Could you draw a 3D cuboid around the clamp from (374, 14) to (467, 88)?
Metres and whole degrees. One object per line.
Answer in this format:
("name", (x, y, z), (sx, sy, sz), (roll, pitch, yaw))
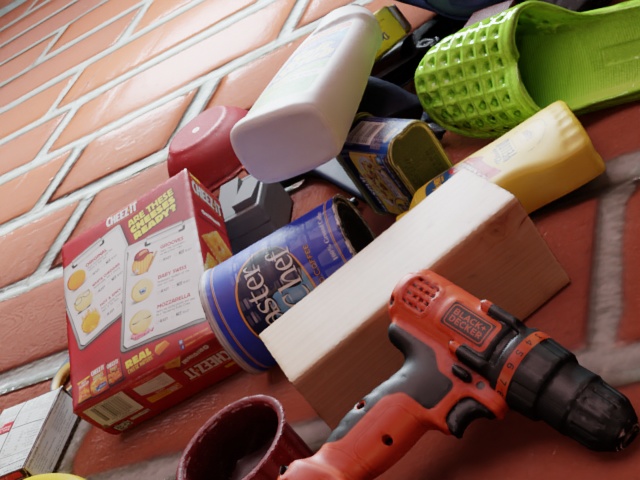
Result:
("clamp", (0.114, -0.200, 1.186), (0.165, 0.036, 0.209), (-9, 33, 26))

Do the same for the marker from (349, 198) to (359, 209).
("marker", (-0.007, 0.001, 1.054), (0.121, 0.020, 0.020), (-43, 27, -11))

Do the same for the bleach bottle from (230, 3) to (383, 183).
("bleach bottle", (0.000, -0.157, 1.021), (0.103, 0.068, 0.250), (-18, 30, 28))

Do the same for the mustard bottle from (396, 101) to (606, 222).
("mustard bottle", (0.138, -0.040, 0.896), (0.192, 0.058, 0.096), (-32, 27, 13))

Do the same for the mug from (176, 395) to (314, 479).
("mug", (-0.051, 0.178, 0.757), (0.117, 0.081, 0.093), (-36, 27, 2))

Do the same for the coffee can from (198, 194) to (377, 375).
("coffee can", (-0.018, 0.039, 0.915), (0.140, 0.102, 0.103), (-30, 27, 15))

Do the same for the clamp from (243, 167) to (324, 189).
("clamp", (-0.008, -0.099, 1.196), (0.172, 0.039, 0.120), (-3, 35, 40))

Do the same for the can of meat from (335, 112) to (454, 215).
("can of meat", (0.073, -0.066, 0.971), (0.057, 0.102, 0.084), (-47, 30, -18))

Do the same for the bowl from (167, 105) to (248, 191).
("bowl", (-0.143, -0.124, 1.383), (0.162, 0.055, 0.162), (-30, 27, 17))

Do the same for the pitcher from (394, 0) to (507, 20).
("pitcher", (0.118, -0.322, 1.223), (0.145, 0.149, 0.243), (-65, 18, 7))

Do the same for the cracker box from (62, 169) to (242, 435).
("cracker box", (-0.161, 0.059, 1.032), (0.164, 0.072, 0.214), (-30, 46, 15))

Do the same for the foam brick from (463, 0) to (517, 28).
("foam brick", (0.180, -0.187, 1.057), (0.051, 0.078, 0.053), (-5, 41, 45))

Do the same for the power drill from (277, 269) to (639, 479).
("power drill", (0.078, 0.127, 0.671), (0.185, 0.057, 0.187), (33, 76, 36))

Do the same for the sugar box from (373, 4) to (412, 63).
("sugar box", (0.059, -0.232, 1.252), (0.093, 0.048, 0.176), (-36, 4, 14))

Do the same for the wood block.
("wood block", (0.068, 0.051, 0.802), (0.206, 0.090, 0.090), (-40, 26, -3))

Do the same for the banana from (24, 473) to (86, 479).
("banana", (-0.243, 0.239, 0.950), (0.198, 0.037, 0.069), (-4, 40, 48))

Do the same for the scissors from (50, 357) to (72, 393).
("scissors", (-0.280, 0.126, 1.199), (0.096, 0.016, 0.202), (-46, 27, -16))

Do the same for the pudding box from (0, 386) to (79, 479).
("pudding box", (-0.295, 0.208, 1.064), (0.090, 0.039, 0.113), (-23, 32, 27))
